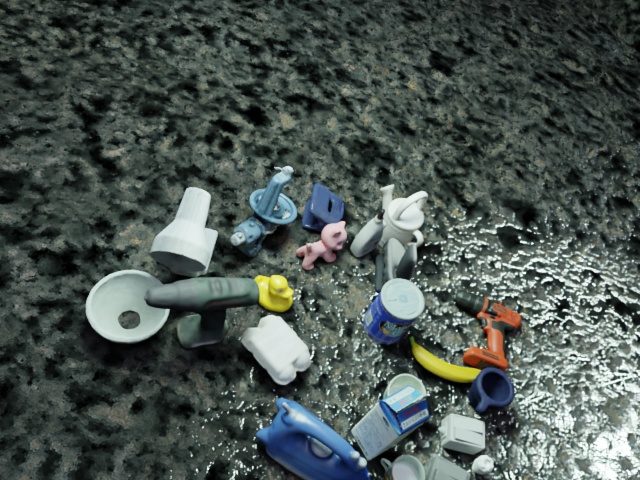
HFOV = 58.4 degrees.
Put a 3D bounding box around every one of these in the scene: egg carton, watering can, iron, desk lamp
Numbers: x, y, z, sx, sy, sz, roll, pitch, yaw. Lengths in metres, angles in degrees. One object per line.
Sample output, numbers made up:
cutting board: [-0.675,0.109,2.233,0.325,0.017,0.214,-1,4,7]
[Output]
egg carton: [-0.094,0.239,1.248,0.150,0.069,0.107,45,56,15]
watering can: [0.209,-0.064,1.470,0.172,0.194,0.101,38,54,10]
iron: [0.011,0.405,1.121,0.258,0.141,0.119,31,53,5]
desk lamp: [-0.291,-0.003,1.262,0.118,0.213,0.203,14,54,-7]

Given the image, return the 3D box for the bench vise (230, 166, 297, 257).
bench vise: [-0.120,-0.064,1.353,0.121,0.219,0.207,23,53,0]

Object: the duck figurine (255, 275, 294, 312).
duck figurine: [-0.105,0.111,1.321,0.104,0.086,0.078,34,54,7]

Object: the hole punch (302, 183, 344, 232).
hole punch: [0.014,-0.082,1.486,0.101,0.091,0.108,15,54,-7]

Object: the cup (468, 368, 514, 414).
cup: [0.371,0.357,1.294,0.091,0.095,0.118,39,55,11]

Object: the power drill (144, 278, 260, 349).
power drill: [-0.243,0.144,1.179,0.230,0.208,0.075,-9,60,-22]

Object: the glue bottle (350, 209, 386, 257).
glue bottle: [0.132,-0.024,1.432,0.078,0.173,0.037,-26,67,-30]

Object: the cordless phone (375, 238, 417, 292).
cordless phone: [0.204,0.046,1.399,0.094,0.185,0.147,7,55,-12]

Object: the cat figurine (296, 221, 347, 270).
cat figurine: [0.013,0.005,1.410,0.128,0.117,0.067,-21,65,-28]

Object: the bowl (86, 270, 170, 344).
bowl: [-0.402,0.152,1.209,0.167,0.074,0.167,8,55,-12]
